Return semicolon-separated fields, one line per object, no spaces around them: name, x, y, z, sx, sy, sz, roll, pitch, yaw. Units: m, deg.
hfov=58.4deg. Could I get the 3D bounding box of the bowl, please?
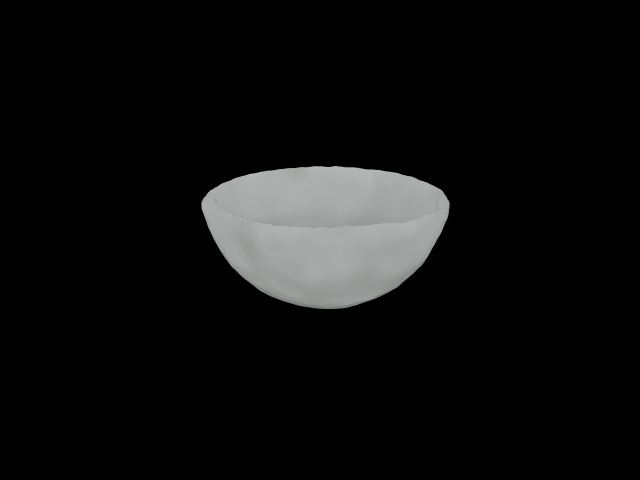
bowl;0.004;0.001;0.400;0.167;0.075;0.167;0;20;0
